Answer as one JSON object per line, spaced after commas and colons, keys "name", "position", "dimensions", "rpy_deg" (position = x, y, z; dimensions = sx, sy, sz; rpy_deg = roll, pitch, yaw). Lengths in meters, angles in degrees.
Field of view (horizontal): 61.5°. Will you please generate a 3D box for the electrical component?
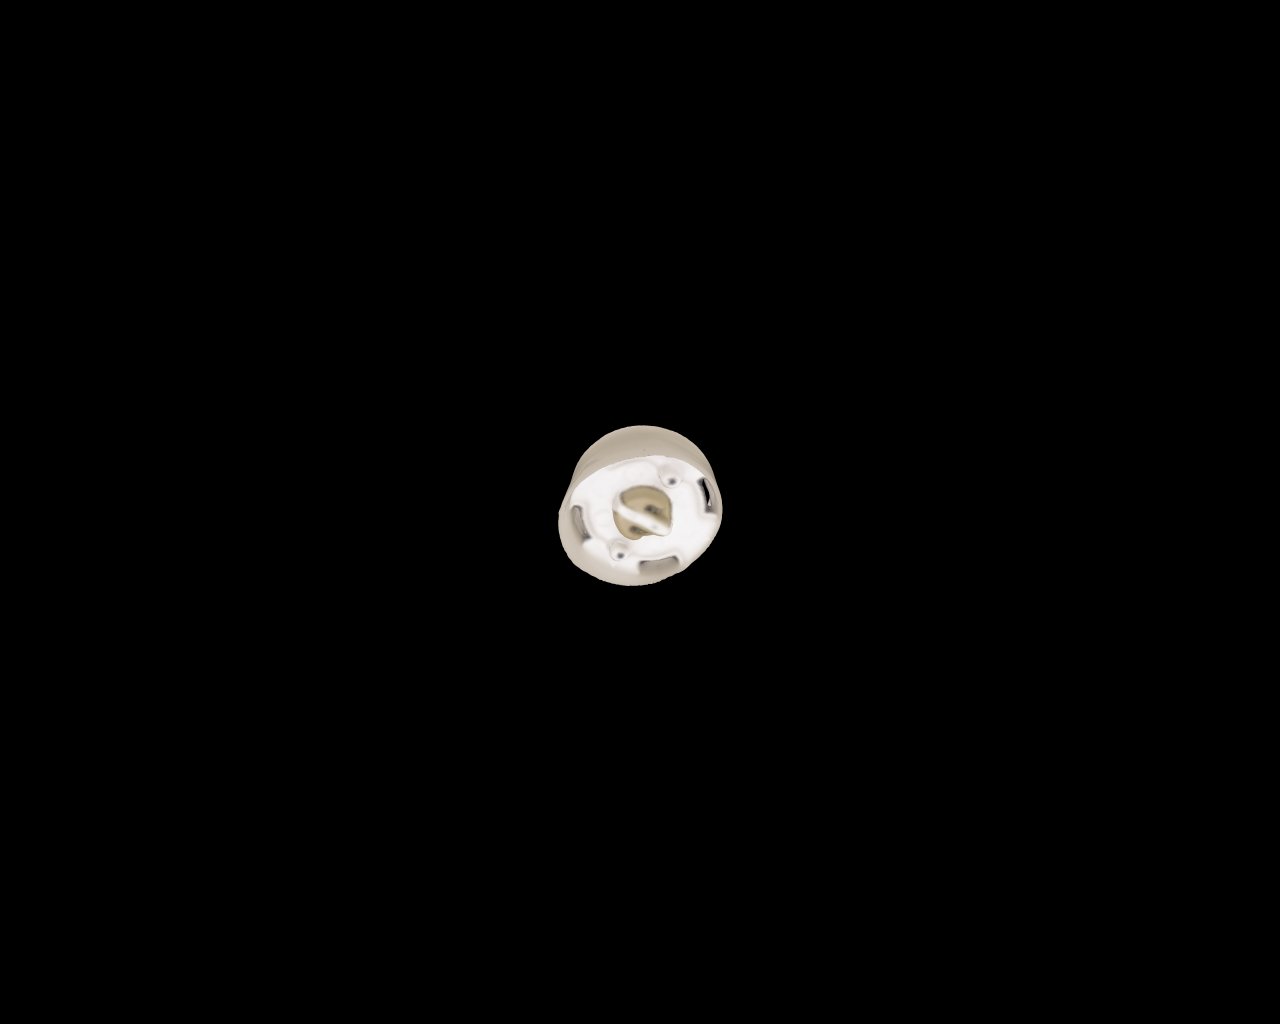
{"name": "electrical component", "position": [0.001, -0.003, 0.650], "dimensions": [0.099, 0.099, 0.064], "rpy_deg": [0, 30, 0]}
